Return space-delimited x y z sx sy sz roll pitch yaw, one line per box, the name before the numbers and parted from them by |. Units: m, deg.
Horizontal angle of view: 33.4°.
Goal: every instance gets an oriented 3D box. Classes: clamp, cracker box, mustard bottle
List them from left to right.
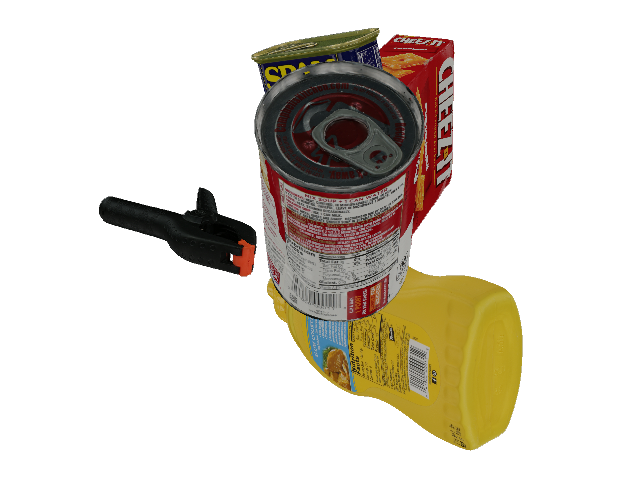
clamp | -0.107 -0.013 0.975 0.172 0.039 0.120 26 32 36
mustard bottle | 0.034 0.053 0.666 0.058 0.096 0.192 -20 26 -39
cracker box | 0.072 -0.092 1.036 0.072 0.164 0.213 9 28 20

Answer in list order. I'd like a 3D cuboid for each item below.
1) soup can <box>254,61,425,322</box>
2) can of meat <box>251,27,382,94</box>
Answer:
soup can | 0.008 -0.017 0.463 0.068 0.068 0.102 0 -35 1
can of meat | 0.004 -0.114 0.832 0.102 0.084 0.057 -1 21 36
